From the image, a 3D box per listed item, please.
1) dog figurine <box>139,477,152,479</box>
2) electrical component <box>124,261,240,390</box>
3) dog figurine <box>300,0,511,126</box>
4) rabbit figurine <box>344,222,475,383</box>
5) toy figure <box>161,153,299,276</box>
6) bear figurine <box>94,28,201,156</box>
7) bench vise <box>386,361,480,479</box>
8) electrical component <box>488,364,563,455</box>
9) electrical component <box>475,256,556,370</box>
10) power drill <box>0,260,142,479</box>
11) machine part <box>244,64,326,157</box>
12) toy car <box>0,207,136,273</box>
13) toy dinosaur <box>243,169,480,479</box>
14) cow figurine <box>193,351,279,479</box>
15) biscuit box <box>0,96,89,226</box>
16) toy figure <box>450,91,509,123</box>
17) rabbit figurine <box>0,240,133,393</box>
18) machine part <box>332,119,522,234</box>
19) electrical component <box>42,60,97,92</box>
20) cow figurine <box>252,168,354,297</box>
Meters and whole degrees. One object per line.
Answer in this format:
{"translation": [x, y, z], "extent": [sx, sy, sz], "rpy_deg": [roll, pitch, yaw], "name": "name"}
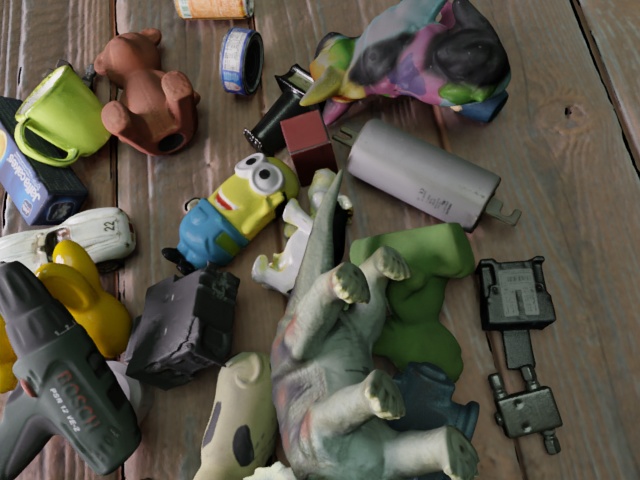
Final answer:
{"translation": [-0.219, 0.311, 0.489], "extent": [0.121, 0.190, 0.172], "rpy_deg": [-30, 72, -4], "name": "dog figurine"}
{"translation": [-0.157, 0.098, 0.594], "extent": [0.134, 0.058, 0.115], "rpy_deg": [-27, 42, 29], "name": "electrical component"}
{"translation": [0.087, -0.196, 0.639], "extent": [0.219, 0.108, 0.191], "rpy_deg": [-34, 71, 16], "name": "dog figurine"}
{"translation": [0.097, 0.075, 0.577], "extent": [0.159, 0.121, 0.170], "rpy_deg": [-9, 85, 7], "name": "rabbit figurine"}
{"translation": [-0.105, -0.029, 0.653], "extent": [0.082, 0.089, 0.180], "rpy_deg": [43, 89, 5], "name": "toy figure"}
{"translation": [-0.237, -0.213, 0.708], "extent": [0.120, 0.132, 0.196], "rpy_deg": [-26, 76, -4], "name": "bear figurine"}
{"translation": [0.116, 0.245, 0.508], "extent": [0.241, 0.128, 0.223], "rpy_deg": [24, 85, 15], "name": "bench vise"}
{"translation": [0.217, 0.182, 0.567], "extent": [0.063, 0.021, 0.094], "rpy_deg": [-17, 79, 3], "name": "electrical component"}
{"translation": [0.215, 0.080, 0.593], "extent": [0.075, 0.047, 0.119], "rpy_deg": [-1, 69, 7], "name": "electrical component"}
{"translation": [-0.308, 0.162, 0.536], "extent": [0.207, 0.086, 0.232], "rpy_deg": [-39, 98, -4], "name": "power drill"}
{"translation": [-0.045, -0.171, 0.717], "extent": [0.084, 0.039, 0.139], "rpy_deg": [33, 76, 8], "name": "machine part"}
{"translation": [-0.331, 0.016, 0.675], "extent": [0.202, 0.056, 0.073], "rpy_deg": [-17, 70, 0], "name": "toy car"}
{"translation": [0.006, 0.126, 0.477], "extent": [0.192, 0.131, 0.405], "rpy_deg": [-41, 34, 29], "name": "toy dinosaur"}
{"translation": [-0.084, 0.209, 0.542], "extent": [0.086, 0.127, 0.195], "rpy_deg": [8, 70, 12], "name": "cow figurine"}
{"translation": [-0.392, -0.107, 0.713], "extent": [0.203, 0.063, 0.059], "rpy_deg": [48, 112, 19], "name": "biscuit box"}
{"translation": [0.168, -0.209, 0.696], "extent": [0.155, 0.057, 0.064], "rpy_deg": [38, 42, 19], "name": "toy figure"}
{"translation": [-0.301, 0.083, 0.616], "extent": [0.173, 0.122, 0.162], "rpy_deg": [11, 108, -13], "name": "rabbit figurine"}
{"translation": [0.122, -0.077, 0.643], "extent": [0.243, 0.079, 0.079], "rpy_deg": [30, 77, 15], "name": "machine part"}
{"translation": [-0.367, -0.208, 0.767], "extent": [0.078, 0.045, 0.102], "rpy_deg": [11, 74, -14], "name": "electrical component"}
{"translation": [-0.001, -0.003, 0.636], "extent": [0.098, 0.068, 0.167], "rpy_deg": [25, 75, 14], "name": "cow figurine"}
